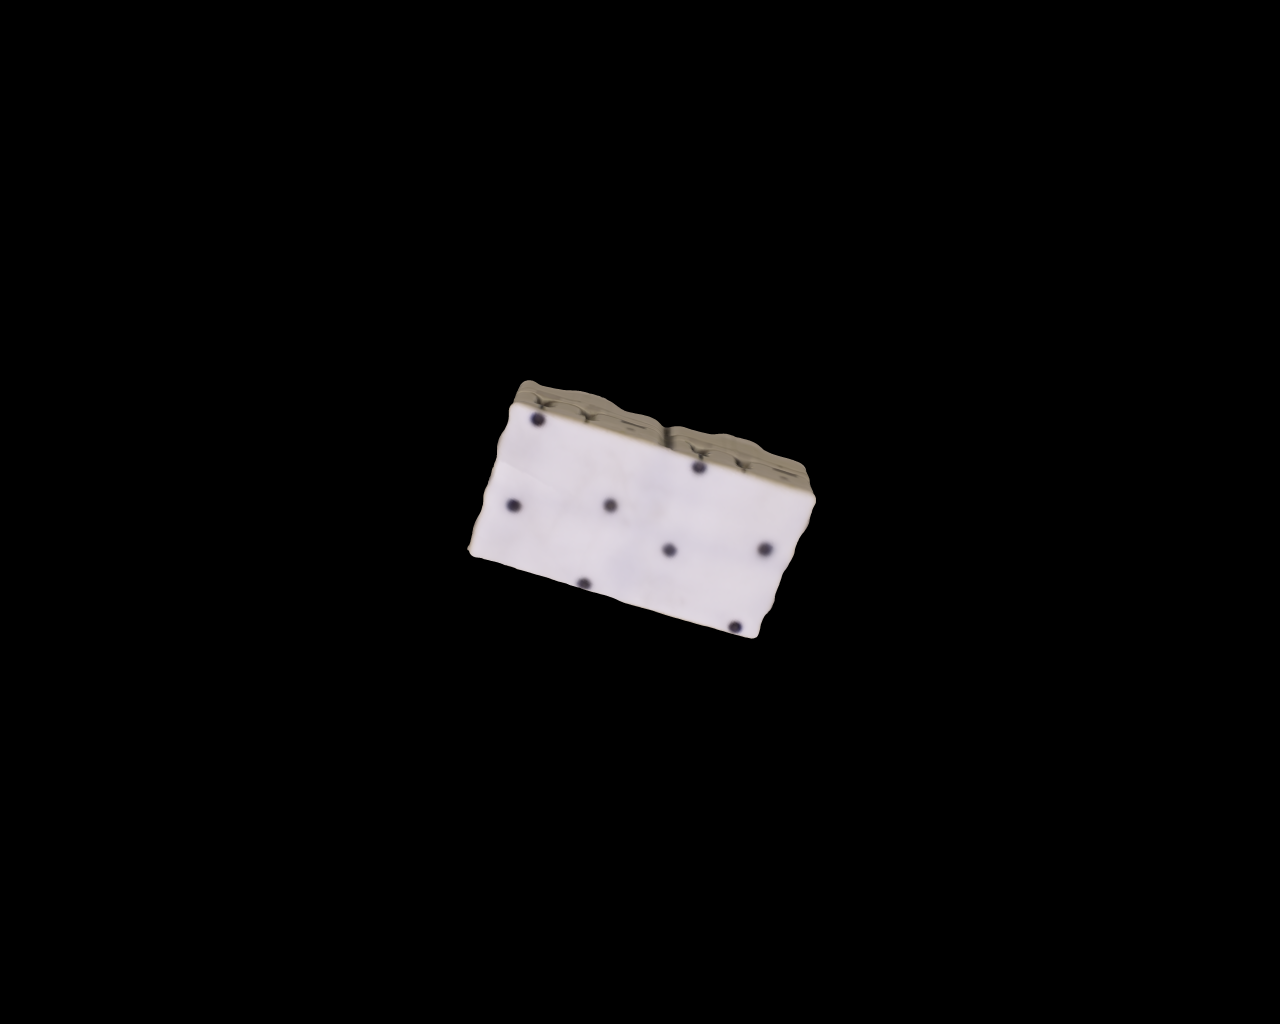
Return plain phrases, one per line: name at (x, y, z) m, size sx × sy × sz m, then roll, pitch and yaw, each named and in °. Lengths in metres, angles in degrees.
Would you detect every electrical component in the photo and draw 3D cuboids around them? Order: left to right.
electrical component at (0.001, -0.003, 0.650) m, size 0.186 × 0.105 × 0.060 m, roll 17°, pitch 22°, yaw -7°
